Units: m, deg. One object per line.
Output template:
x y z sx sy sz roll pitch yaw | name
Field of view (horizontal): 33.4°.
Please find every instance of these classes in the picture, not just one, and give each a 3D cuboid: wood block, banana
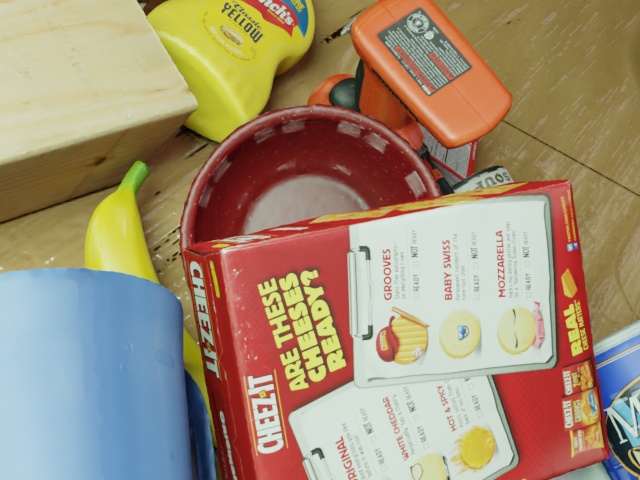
-0.179 -0.062 0.559 0.205 0.091 0.090 -25 80 -47 | wood block
-0.079 0.052 0.594 0.069 0.037 0.198 -28 89 -23 | banana

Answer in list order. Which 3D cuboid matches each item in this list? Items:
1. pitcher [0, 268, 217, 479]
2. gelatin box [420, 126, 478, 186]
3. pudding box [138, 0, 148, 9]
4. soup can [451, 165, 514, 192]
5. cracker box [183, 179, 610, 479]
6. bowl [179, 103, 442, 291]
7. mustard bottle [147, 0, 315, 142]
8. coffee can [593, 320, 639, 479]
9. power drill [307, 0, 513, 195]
-0.105 0.145 0.461 0.149 0.145 0.243 -4 66 -14 | pitcher
0.083 -0.085 0.843 0.089 0.030 0.073 32 47 -20 | gelatin box
-0.137 -0.188 0.663 0.039 0.114 0.090 -19 76 -42 | pudding box
0.134 0.004 0.798 0.068 0.069 0.102 -14 72 -45 | soup can
0.046 0.063 0.583 0.213 0.072 0.164 -11 96 -24 | cracker box
-0.004 0.001 0.657 0.162 0.055 0.162 0 87 -4 | bowl
-0.054 -0.154 0.752 0.096 0.058 0.191 41 43 -9 | mustard bottle
0.225 0.121 0.677 0.102 0.103 0.140 -14 72 -45 | coffee can
0.064 -0.063 0.703 0.057 0.188 0.184 -37 79 -18 | power drill
